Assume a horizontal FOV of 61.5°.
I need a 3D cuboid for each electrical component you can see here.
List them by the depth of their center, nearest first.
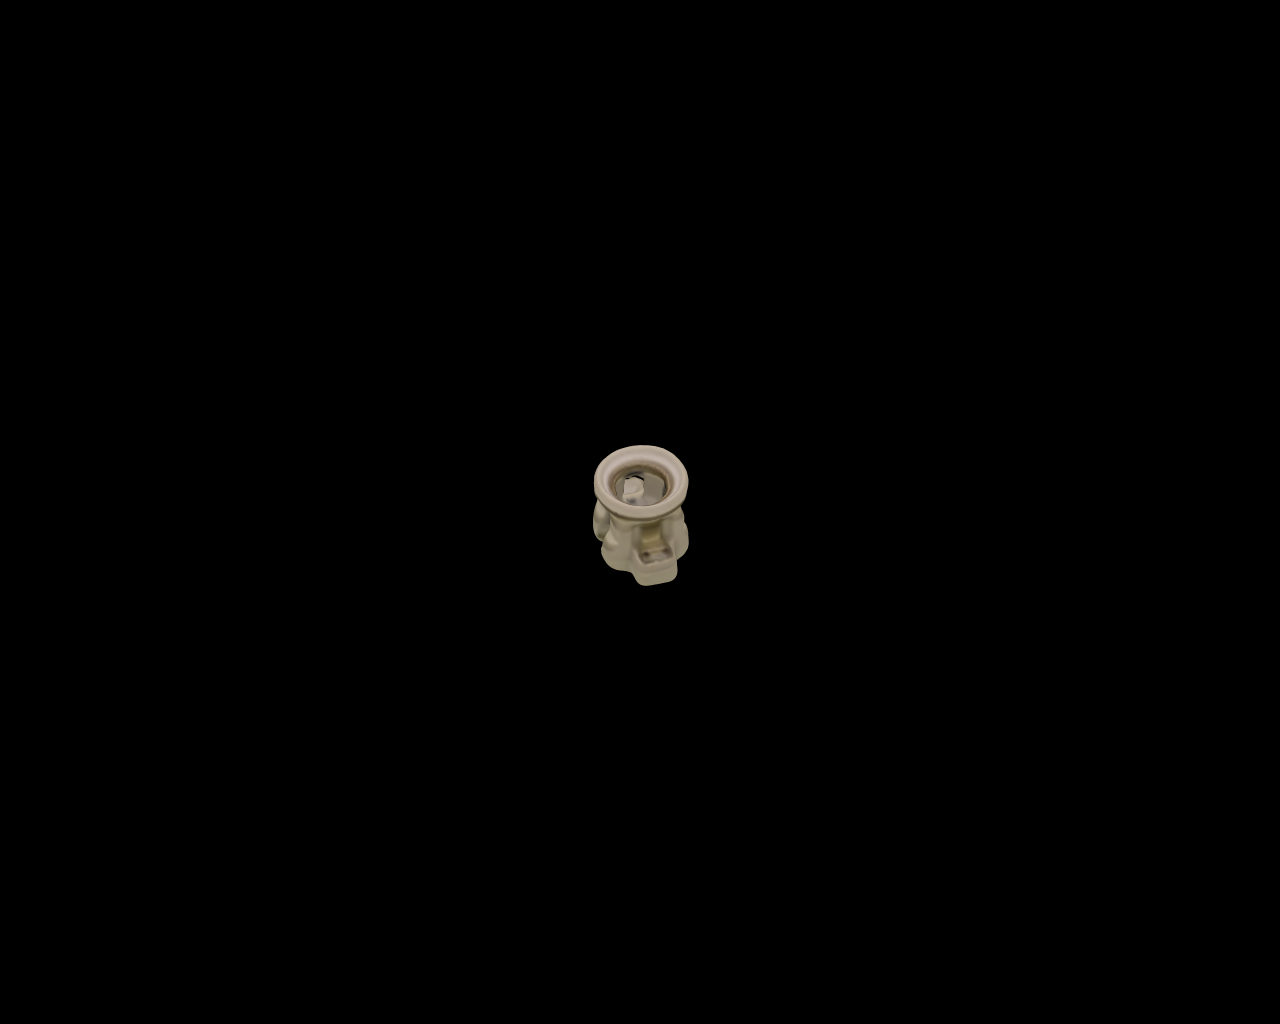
[{"bbox_3d":[0.001,-0.003,0.650,0.058,0.056,0.078,-11,47,-11],"label":"electrical component"}]
